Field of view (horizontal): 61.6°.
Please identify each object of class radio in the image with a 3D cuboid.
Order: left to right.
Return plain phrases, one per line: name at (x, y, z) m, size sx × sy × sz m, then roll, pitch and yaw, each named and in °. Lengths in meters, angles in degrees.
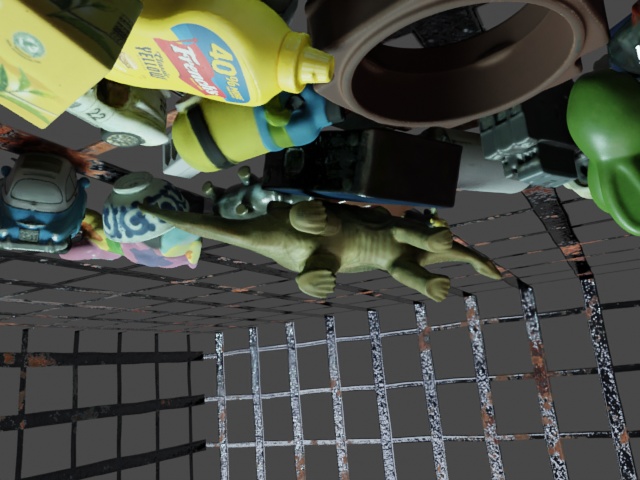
radio at (0.035, -0.082, 0.621) m, size 0.131 × 0.073 × 0.230 m, roll 5°, pitch -177°, yaw -34°

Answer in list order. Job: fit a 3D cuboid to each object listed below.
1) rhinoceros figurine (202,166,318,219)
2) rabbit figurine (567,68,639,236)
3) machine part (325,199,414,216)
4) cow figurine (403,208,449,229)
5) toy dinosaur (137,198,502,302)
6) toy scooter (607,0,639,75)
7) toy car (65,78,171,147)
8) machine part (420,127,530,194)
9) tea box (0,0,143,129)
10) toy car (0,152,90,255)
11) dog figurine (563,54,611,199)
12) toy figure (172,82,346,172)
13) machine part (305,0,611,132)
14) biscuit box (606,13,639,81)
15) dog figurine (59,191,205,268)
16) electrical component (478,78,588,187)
rhinoceros figurine at (-0.089, -0.060, 0.808) m, size 0.190 × 0.073 × 0.112 m, roll -13°, pitch 163°, yaw 29°
rabbit figurine at (0.299, -0.090, 0.478) m, size 0.170 × 0.159 × 0.121 m, roll 16°, pitch -159°, yaw 6°
machine part at (0.066, -0.066, 0.877) m, size 0.179 × 0.056 × 0.179 m, roll -6°, pitch 166°, yaw -2°
cow figurine at (0.175, -0.031, 1.038) m, size 0.167 × 0.068 × 0.098 m, roll -4°, pitch 160°, yaw -6°
toy dinosaur at (-0.001, -0.002, 0.670) m, size 0.472 × 0.105 × 0.199 m, roll 11°, pitch -172°, yaw -7°
toy scooter at (0.293, -0.194, 0.377) m, size 0.184 × 0.075 × 0.135 m, roll -23°, pitch 147°, yaw -28°
toy car at (-0.199, -0.139, 0.455) m, size 0.056 × 0.073 × 0.201 m, roll -7°, pitch 166°, yaw 20°
machine part at (0.206, -0.102, 0.713) m, size 0.243 × 0.079 × 0.079 m, roll -1°, pitch 166°, yaw -34°
tea box at (-0.204, -0.152, 0.306) m, size 0.098 × 0.068 × 0.169 m, roll -18°, pitch 138°, yaw 40°
toy car at (-0.349, -0.055, 0.664) m, size 0.109 × 0.162 × 0.102 m, roll 7°, pitch 117°, yaw -20°
dog figurine at (0.368, -0.106, 0.606) m, size 0.190 × 0.172 × 0.121 m, roll 8°, pitch 173°, yaw -19°
toy figure at (-0.064, -0.122, 0.541) m, size 0.180 × 0.089 × 0.082 m, roll -5°, pitch 161°, yaw 12°
machine part at (0.104, -0.167, 0.428) m, size 0.201 × 0.087 × 0.201 m, roll -17°, pitch 160°, yaw 41°
biscuit box at (0.380, -0.181, 0.519) m, size 0.203 × 0.059 × 0.063 m, roll -1°, pitch 167°, yaw -17°
dog figurine at (-0.300, -0.014, 0.860) m, size 0.219 × 0.108 × 0.191 m, roll 2°, pitch 166°, yaw -15°
electrical component at (0.221, -0.121, 0.552) m, size 0.115 × 0.134 × 0.058 m, roll 1°, pitch 165°, yaw -30°
